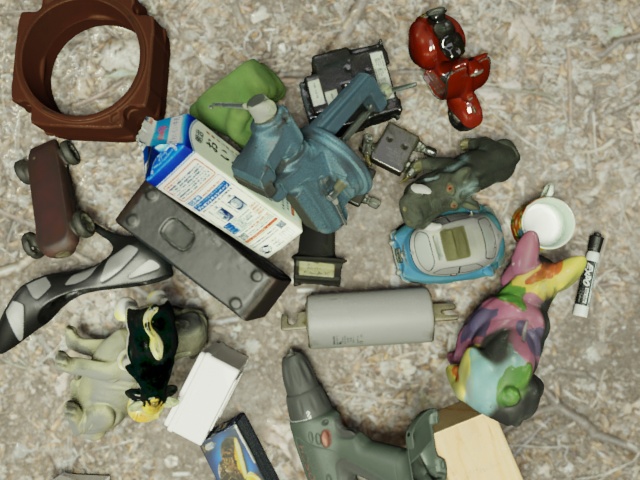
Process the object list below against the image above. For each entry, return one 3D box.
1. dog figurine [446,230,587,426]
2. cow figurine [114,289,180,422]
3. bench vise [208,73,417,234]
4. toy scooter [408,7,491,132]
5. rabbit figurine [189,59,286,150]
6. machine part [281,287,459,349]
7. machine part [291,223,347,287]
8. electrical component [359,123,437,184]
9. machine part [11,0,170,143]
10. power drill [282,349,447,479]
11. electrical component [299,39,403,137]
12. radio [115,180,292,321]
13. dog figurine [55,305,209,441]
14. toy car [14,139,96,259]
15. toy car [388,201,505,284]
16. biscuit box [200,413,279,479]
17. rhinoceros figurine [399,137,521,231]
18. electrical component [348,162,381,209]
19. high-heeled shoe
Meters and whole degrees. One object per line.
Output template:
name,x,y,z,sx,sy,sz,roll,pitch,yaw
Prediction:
dog figurine,0.255,0.103,0.686,0.108,0.191,0.219,26,101,7
cow figurine,-0.203,0.151,0.650,0.068,0.098,0.167,-6,101,-29
bench vise,0.005,-0.131,0.677,0.240,0.129,0.223,-49,124,-15
toy scooter,0.180,-0.244,0.734,0.075,0.135,0.184,-24,84,2
rabbit figurine,-0.095,-0.141,0.749,0.159,0.121,0.170,-33,100,3
machine part,0.067,0.108,0.738,0.243,0.079,0.079,-3,85,1
machine part,-0.002,-0.002,0.771,0.084,0.039,0.138,0,87,10
electrical component,0.108,-0.125,0.771,0.102,0.045,0.078,34,89,4
machine part,-0.329,-0.249,0.779,0.202,0.087,0.201,3,85,1
power drill,0.048,0.252,0.689,0.207,0.086,0.232,-10,91,31
electrical component,0.040,-0.214,0.775,0.134,0.058,0.115,-13,83,1
radio,-0.153,0.013,0.727,0.230,0.131,0.073,36,89,5
dog figurine,-0.245,0.184,0.743,0.191,0.121,0.172,-6,119,-15
toy car,-0.378,-0.060,0.765,0.089,0.053,0.202,-26,59,1
toy car,0.179,0.004,0.730,0.162,0.103,0.109,-10,84,-1
biscuit box,-0.088,0.345,0.732,0.059,0.063,0.202,-29,84,1
rhinoceros figurine,0.181,-0.073,0.711,0.190,0.112,0.073,-28,117,-21
electrical component,0.052,-0.084,0.782,0.094,0.021,0.063,28,86,5
high-heeled shoe,-0.325,0.088,0.750,0.145,0.086,0.248,36,82,6
